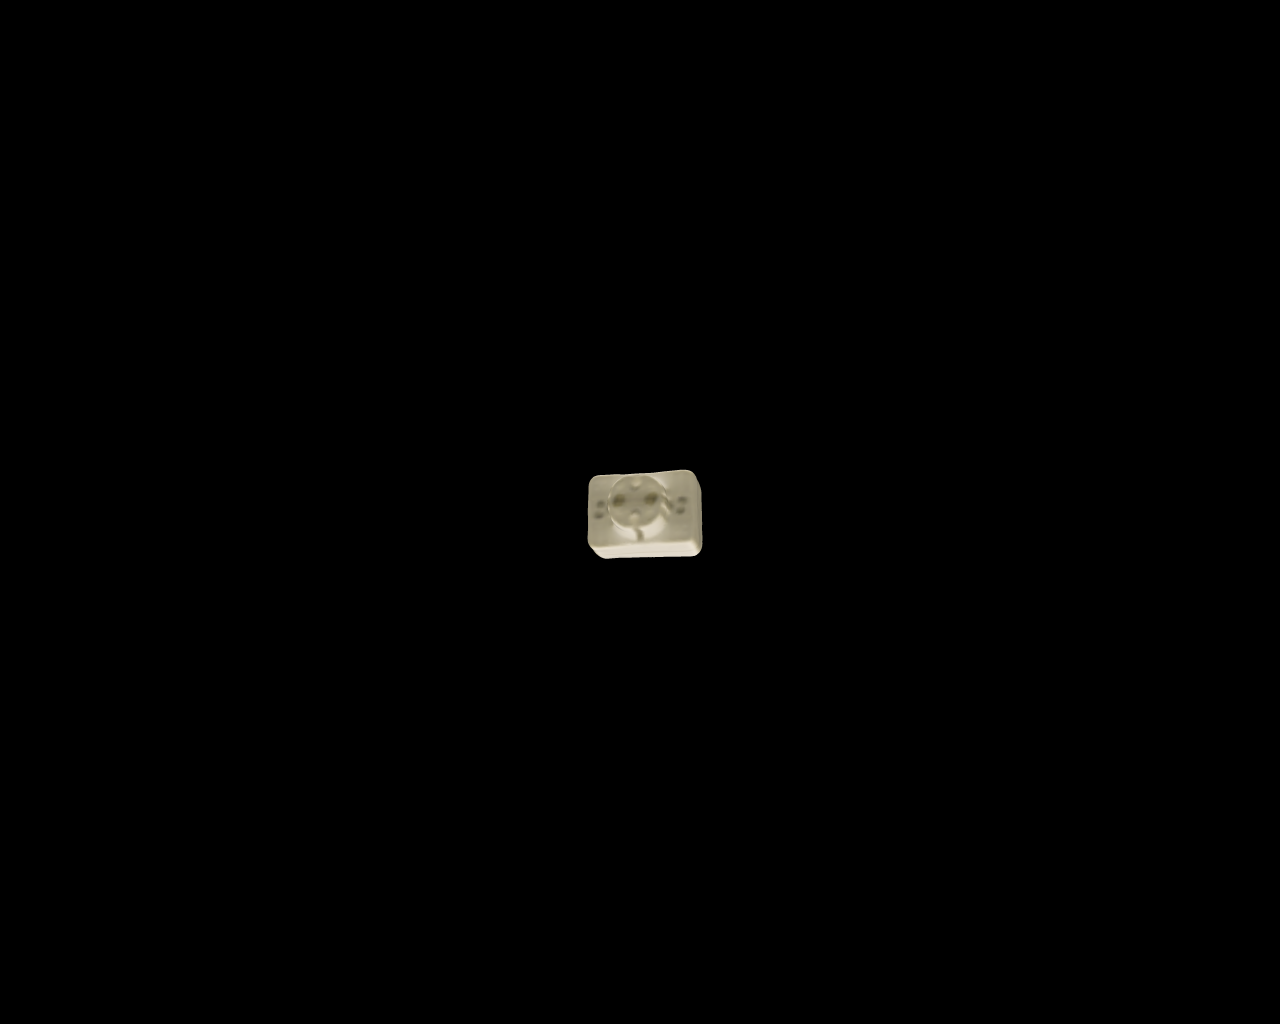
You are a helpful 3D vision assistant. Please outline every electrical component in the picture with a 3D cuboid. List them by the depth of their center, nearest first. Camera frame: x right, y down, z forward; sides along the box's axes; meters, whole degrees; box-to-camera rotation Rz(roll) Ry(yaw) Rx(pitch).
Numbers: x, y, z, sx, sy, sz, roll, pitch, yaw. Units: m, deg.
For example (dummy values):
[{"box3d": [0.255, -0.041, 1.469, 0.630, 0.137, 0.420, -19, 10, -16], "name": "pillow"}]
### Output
[{"box3d": [0.001, -0.003, 0.650, 0.066, 0.047, 0.076, -3, -15, 9], "name": "electrical component"}]
